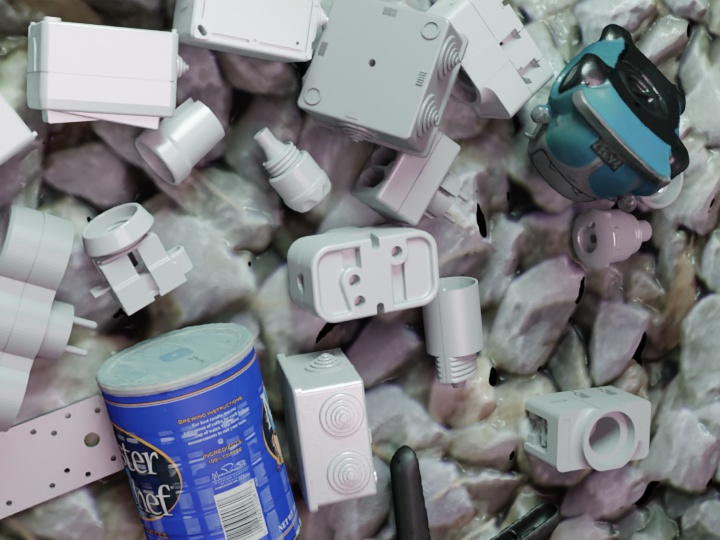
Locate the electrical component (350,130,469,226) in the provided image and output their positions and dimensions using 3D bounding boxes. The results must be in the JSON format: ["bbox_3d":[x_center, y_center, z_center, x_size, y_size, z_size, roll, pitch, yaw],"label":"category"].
[{"bbox_3d":[0.046,-0.062,0.775,0.077,0.047,0.065,33,84,-26],"label":"electrical component"}]

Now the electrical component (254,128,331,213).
[{"bbox_3d":[-0.049,-0.071,0.736,0.035,0.035,0.061,-44,111,-12],"label":"electrical component"}]

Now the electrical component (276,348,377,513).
[{"bbox_3d":[-0.023,0.107,0.744,0.048,0.100,0.099,-9,103,-10],"label":"electrical component"}]

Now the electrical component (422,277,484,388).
[{"bbox_3d":[0.071,0.049,0.807,0.043,0.043,0.081,-12,104,-23],"label":"electrical component"}]

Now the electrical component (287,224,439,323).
[{"bbox_3d":[0.000,0.000,0.757,0.095,0.059,0.053,-10,103,-23],"label":"electrical component"}]

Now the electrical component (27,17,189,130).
[{"bbox_3d":[-0.153,-0.119,0.664,0.096,0.062,0.061,0,99,-25],"label":"electrical component"}]

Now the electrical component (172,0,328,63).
[{"bbox_3d":[-0.068,-0.170,0.696,0.096,0.061,0.061,6,96,-26],"label":"electrical component"}]

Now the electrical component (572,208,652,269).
[{"bbox_3d":[0.204,-0.028,0.857,0.062,0.048,0.048,-9,102,-30],"label":"electrical component"}]

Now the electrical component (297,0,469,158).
[{"bbox_3d":[0.014,-0.132,0.722,0.100,0.048,0.099,20,90,18],"label":"electrical component"}]

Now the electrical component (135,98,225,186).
[{"bbox_3d":[-0.117,-0.084,0.701,0.046,0.040,0.040,-45,114,-18],"label":"electrical component"}]

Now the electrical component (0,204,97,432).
[{"bbox_3d":[-0.203,0.035,0.673,0.074,0.052,0.138,18,91,-26],"label":"electrical component"}]

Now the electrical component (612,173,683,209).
[{"bbox_3d":[0.220,-0.073,0.849,0.045,0.055,0.045,-4,101,-24],"label":"electrical component"}]

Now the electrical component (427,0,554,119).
[{"bbox_3d":[0.087,-0.156,0.776,0.056,0.050,0.089,-44,113,-12],"label":"electrical component"}]

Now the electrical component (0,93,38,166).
[{"bbox_3d":[-0.245,-0.098,0.625,0.061,0.062,0.096,-40,113,-14],"label":"electrical component"}]

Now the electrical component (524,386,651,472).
[{"bbox_3d":[0.186,0.128,0.867,0.089,0.056,0.050,-4,100,-24],"label":"electrical component"}]

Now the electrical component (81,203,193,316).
[{"bbox_3d":[-0.148,-0.009,0.695,0.066,0.048,0.055,-32,118,-16],"label":"electrical component"}]
